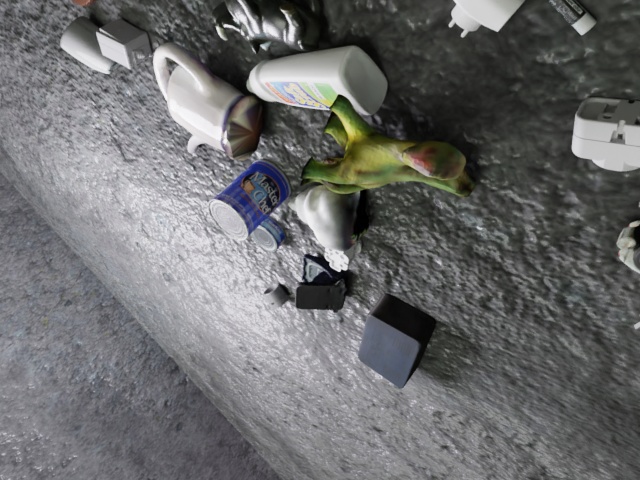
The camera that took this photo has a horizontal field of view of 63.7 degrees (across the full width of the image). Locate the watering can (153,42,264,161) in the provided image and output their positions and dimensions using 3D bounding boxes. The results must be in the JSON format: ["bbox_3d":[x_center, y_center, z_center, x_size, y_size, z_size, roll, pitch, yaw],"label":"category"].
[{"bbox_3d":[-0.209,-0.228,0.989,0.225,0.105,0.341,34,160,13],"label":"watering can"}]

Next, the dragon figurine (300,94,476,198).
[{"bbox_3d":[0.103,-0.098,0.758,0.243,0.122,0.410,20,-179,1],"label":"dragon figurine"}]

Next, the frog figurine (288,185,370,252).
[{"bbox_3d":[0.003,-0.048,0.950,0.160,0.125,0.135,9,156,24],"label":"frog figurine"}]
